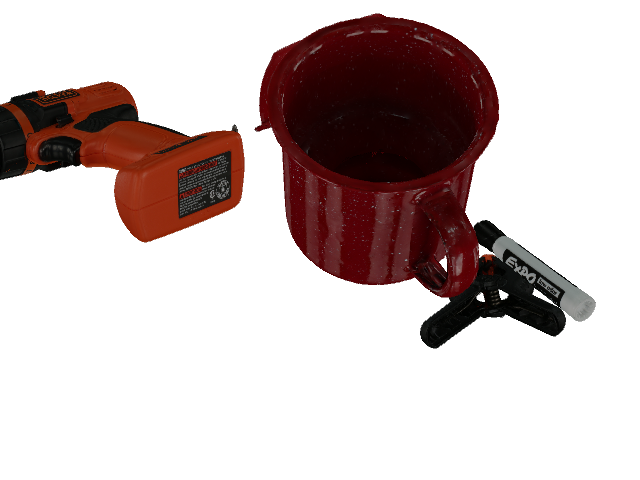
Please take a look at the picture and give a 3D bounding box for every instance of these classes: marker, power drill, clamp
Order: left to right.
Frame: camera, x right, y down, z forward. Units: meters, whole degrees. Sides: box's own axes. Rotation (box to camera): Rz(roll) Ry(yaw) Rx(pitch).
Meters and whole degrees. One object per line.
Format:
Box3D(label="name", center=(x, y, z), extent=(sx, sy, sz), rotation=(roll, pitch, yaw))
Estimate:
Box3D(label="power drill", center=(-0.160, -0.057, 0.732), extent=(0.188, 0.057, 0.184), rotation=(22, 34, 35))
Box3D(label="clamp", center=(0.162, 0.051, 0.955), extent=(0.120, 0.039, 0.171), rotation=(1, 22, 17))
Box3D(label="marker", center=(0.148, 0.018, 0.758), extent=(0.020, 0.020, 0.121), rotation=(0, 28, -33))

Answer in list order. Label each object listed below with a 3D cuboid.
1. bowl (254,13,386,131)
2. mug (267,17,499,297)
Box3D(label="bowl", center=(0.014, -0.139, 0.852), extent=(0.162, 0.055, 0.162), rotation=(-20, 7, 2))
Box3D(label="mug", center=(0.031, -0.025, 0.452), extent=(0.093, 0.117, 0.081), rotation=(-26, -30, -17))
